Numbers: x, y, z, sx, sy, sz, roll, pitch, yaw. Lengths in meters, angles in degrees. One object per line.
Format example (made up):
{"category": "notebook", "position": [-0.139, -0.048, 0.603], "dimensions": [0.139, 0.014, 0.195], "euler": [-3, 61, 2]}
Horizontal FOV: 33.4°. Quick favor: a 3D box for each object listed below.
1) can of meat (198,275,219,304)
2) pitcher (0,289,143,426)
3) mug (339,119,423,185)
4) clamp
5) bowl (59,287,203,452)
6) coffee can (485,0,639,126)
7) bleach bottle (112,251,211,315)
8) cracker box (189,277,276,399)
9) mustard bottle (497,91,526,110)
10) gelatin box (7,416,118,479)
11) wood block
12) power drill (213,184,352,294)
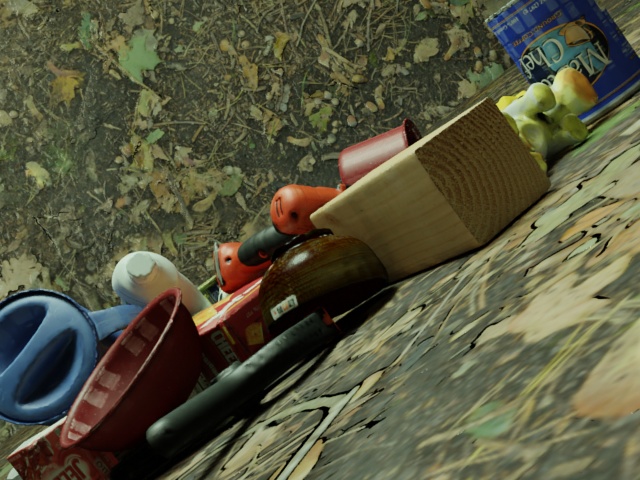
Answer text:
{"category": "can of meat", "position": [-0.140, 0.101, 1.338], "dimensions": [0.102, 0.084, 0.057], "euler": [-35, 4, 22]}
{"category": "pitcher", "position": [-0.245, 0.135, 1.136], "dimensions": [0.242, 0.149, 0.145], "euler": [50, -123, -72]}
{"category": "mug", "position": [0.073, -0.077, 1.138], "dimensions": [0.082, 0.093, 0.117], "euler": [-20, 26, 19]}
{"category": "clamp", "position": [-0.064, 0.114, 0.805], "dimensions": [0.209, 0.036, 0.165], "euler": [-35, -5, -22]}
{"category": "bowl", "position": [-0.147, 0.119, 0.891], "dimensions": [0.162, 0.055, 0.162], "euler": [-46, 17, 18]}
{"category": "coffee can", "position": [0.245, -0.190, 1.056], "dimensions": [0.103, 0.140, 0.103], "euler": [-36, 4, 2]}
{"category": "bleach bottle", "position": [-0.167, 0.071, 1.179], "dimensions": [0.251, 0.102, 0.068], "euler": [84, -156, -69]}
{"category": "cracker box", "position": [-0.091, 0.098, 1.027], "dimensions": [0.214, 0.072, 0.163], "euler": [-32, 5, 42]}
{"category": "mustard bottle", "position": [0.191, -0.116, 1.259], "dimensions": [0.191, 0.058, 0.096], "euler": [-36, -2, 0]}
{"category": "gelatin box", "position": [-0.227, 0.202, 0.953], "dimensions": [0.089, 0.073, 0.030], "euler": [-33, 6, 33]}
{"category": "wood block", "position": [0.086, -0.031, 0.903], "dimensions": [0.090, 0.090, 0.206], "euler": [-37, 3, -26]}
{"category": "power drill", "position": [-0.007, 0.001, 1.095], "dimensions": [0.184, 0.057, 0.188], "euler": [8, -28, -37]}
